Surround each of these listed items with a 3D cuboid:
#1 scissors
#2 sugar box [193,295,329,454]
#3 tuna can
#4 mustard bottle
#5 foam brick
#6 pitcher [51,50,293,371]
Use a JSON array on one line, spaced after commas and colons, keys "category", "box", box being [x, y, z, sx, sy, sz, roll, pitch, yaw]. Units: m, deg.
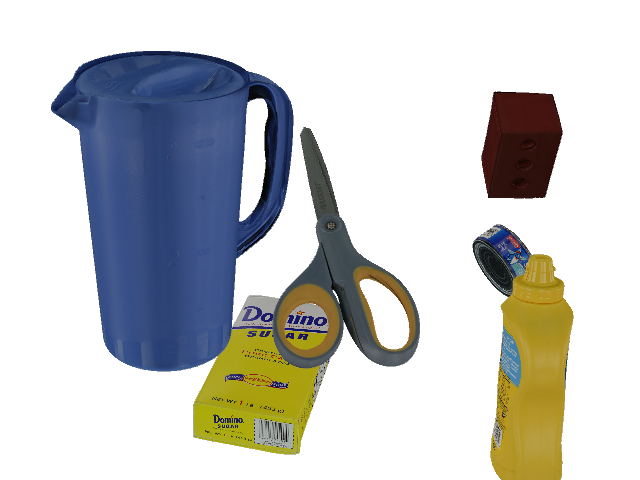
[{"category": "scissors", "box": [-0.008, 0.006, 0.676, 0.096, 0.202, 0.016, -21, -38, -15]}, {"category": "sugar box", "box": [-0.045, 0.115, 0.960, 0.093, 0.048, 0.176, 9, 32, 8]}, {"category": "tuna can", "box": [0.220, 0.025, 1.272, 0.033, 0.086, 0.086, -33, 8, -13]}, {"category": "mustard bottle", "box": [0.176, 0.105, 0.887, 0.058, 0.192, 0.096, 1, 17, 1]}, {"category": "foam brick", "box": [0.171, -0.081, 0.914, 0.053, 0.051, 0.078, 0, -43, -1]}, {"category": "pitcher", "box": [-0.114, -0.024, 0.856, 0.149, 0.243, 0.144, 11, 27, 17]}]
